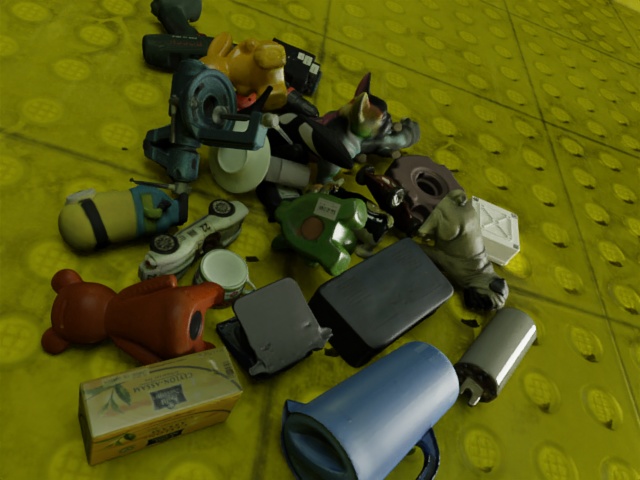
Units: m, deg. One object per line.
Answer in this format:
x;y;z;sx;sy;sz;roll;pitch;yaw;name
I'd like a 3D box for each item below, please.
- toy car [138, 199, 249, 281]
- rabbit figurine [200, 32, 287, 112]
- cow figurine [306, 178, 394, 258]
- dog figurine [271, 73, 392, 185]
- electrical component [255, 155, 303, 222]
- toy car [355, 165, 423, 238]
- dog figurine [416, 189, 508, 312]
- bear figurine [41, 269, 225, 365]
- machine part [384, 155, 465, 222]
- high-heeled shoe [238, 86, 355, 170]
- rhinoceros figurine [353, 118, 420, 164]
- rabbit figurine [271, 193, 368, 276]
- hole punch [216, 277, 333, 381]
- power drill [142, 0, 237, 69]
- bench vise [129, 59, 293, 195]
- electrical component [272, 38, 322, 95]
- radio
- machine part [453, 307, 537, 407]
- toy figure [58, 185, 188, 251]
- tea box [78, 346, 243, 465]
-0.187;0.003;0.804;0.056;0.073;0.202;40;47;11;toy car
-0.158;-0.318;0.989;0.173;0.121;0.162;-17;51;-13;rabbit figurine
0.049;-0.055;0.949;0.167;0.098;0.068;39;53;9;cow figurine
0.021;-0.208;0.982;0.191;0.219;0.108;24;43;-6;dog figurine
-0.074;-0.093;0.957;0.075;0.047;0.119;-11;57;-32;electrical component
0.127;-0.069;0.952;0.053;0.202;0.089;-45;57;-2;toy car
0.270;0.021;0.946;0.191;0.172;0.121;37;57;17;dog figurine
-0.240;0.101;0.690;0.196;0.132;0.120;3;83;13;bear figurine
0.213;-0.101;1.094;0.179;0.056;0.179;14;47;-15;machine part
-0.064;-0.157;0.924;0.249;0.145;0.086;45;21;22;high-heeled shoe
0.127;-0.208;1.119;0.190;0.073;0.112;-14;16;-18;rhinoceros figurine
-0.002;-0.003;0.868;0.159;0.170;0.121;10;81;17;rabbit figurine
-0.071;0.130;0.754;0.142;0.092;0.116;-20;76;-39;hole punch
-0.260;-0.430;1.127;0.232;0.086;0.207;-10;63;-21;power drill
-0.173;-0.172;0.849;0.241;0.223;0.128;11;-6;29;bench vise
-0.064;-0.376;1.193;0.134;0.058;0.115;23;48;-6;electrical component
0.101;0.095;0.867;0.229;0.073;0.131;-27;68;-37;radio
0.287;0.183;0.876;0.079;0.079;0.243;43;48;13;machine part
-0.284;-0.034;0.787;0.180;0.082;0.089;-3;52;-30;toy figure
-0.188;0.192;0.631;0.169;0.098;0.068;-11;58;-30;tea box
